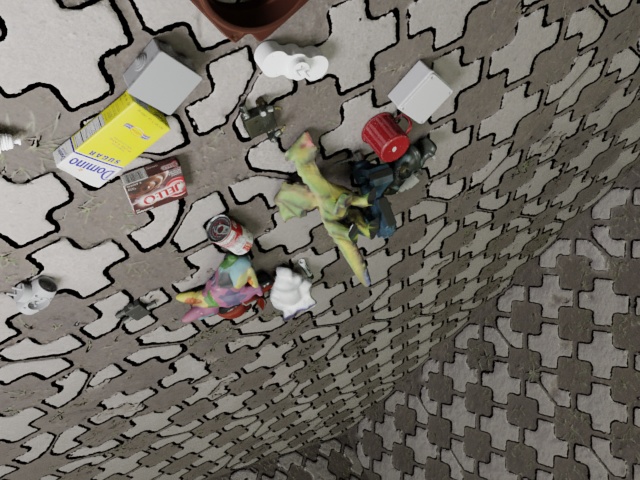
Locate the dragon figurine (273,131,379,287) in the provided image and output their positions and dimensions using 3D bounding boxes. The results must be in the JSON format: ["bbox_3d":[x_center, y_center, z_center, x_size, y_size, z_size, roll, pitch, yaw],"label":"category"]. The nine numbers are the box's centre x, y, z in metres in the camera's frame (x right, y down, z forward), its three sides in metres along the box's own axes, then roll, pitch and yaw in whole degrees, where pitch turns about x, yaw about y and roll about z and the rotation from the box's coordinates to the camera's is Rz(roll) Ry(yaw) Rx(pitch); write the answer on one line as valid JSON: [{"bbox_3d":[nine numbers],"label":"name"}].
[{"bbox_3d":[0.004,-0.061,1.211,0.244,0.400,0.124,18,44,28],"label":"dragon figurine"}]

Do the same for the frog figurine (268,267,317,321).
[{"bbox_3d":[-0.093,0.138,1.513,0.136,0.157,0.125,-18,24,22],"label":"frog figurine"}]
